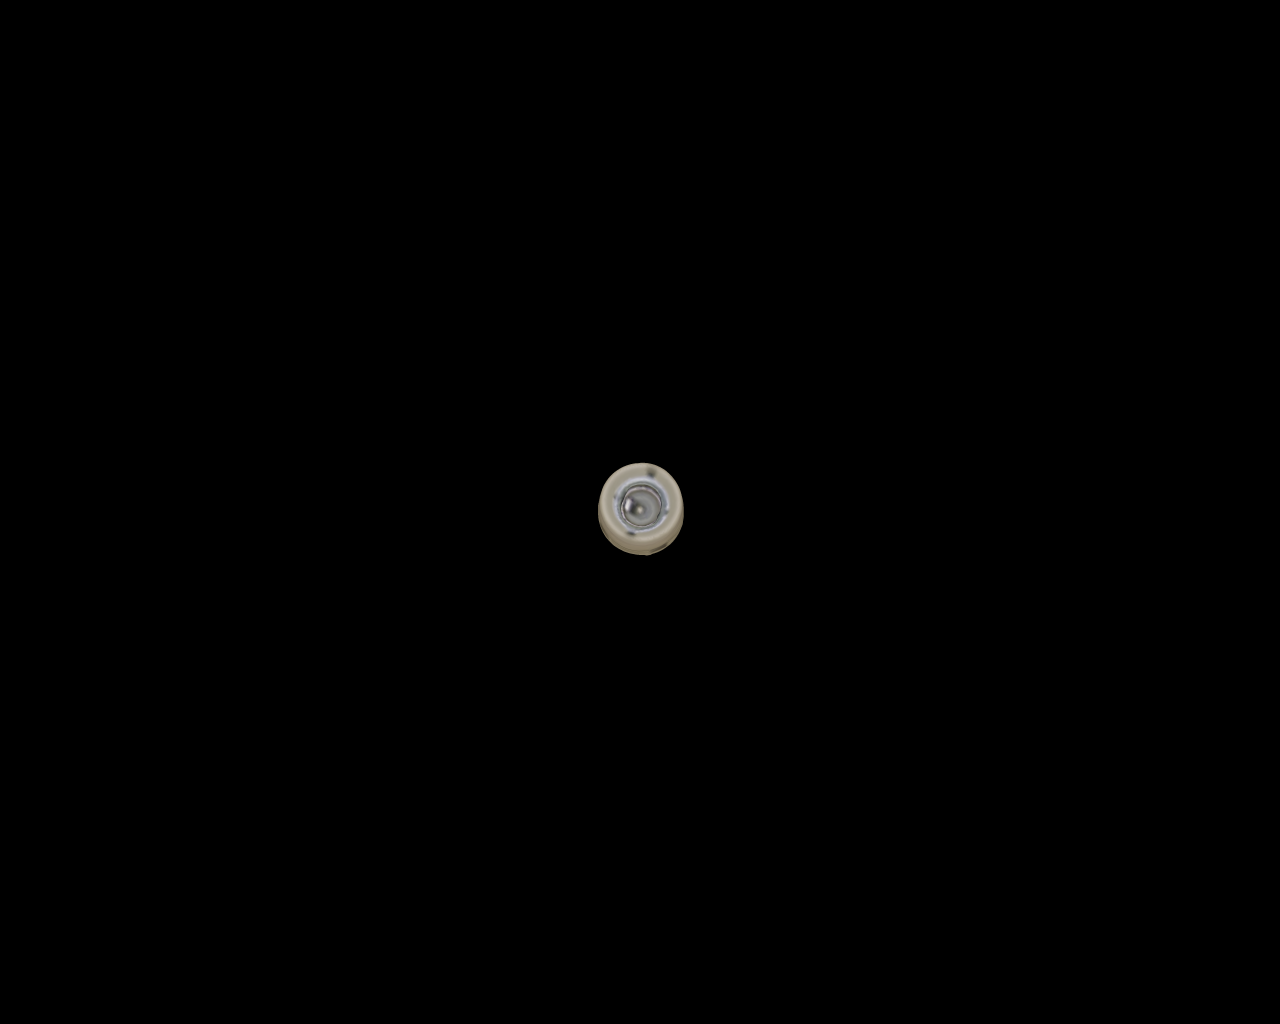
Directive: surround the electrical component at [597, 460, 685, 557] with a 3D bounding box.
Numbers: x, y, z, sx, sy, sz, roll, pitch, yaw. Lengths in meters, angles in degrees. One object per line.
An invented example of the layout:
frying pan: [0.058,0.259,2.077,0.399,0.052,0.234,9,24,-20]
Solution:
electrical component: [0.001,-0.003,0.650,0.055,0.055,0.047,0,-9,0]
